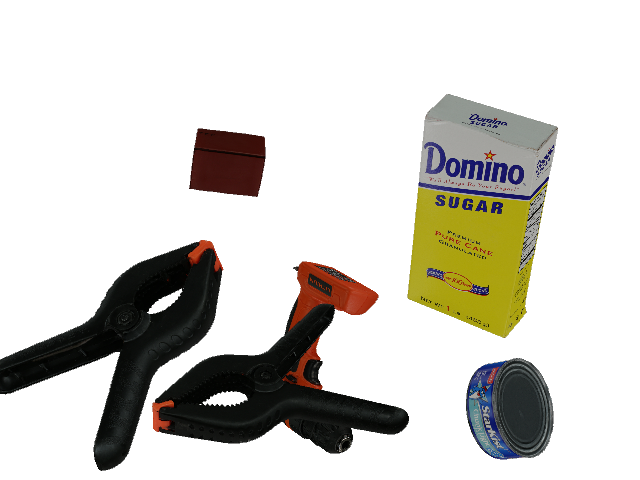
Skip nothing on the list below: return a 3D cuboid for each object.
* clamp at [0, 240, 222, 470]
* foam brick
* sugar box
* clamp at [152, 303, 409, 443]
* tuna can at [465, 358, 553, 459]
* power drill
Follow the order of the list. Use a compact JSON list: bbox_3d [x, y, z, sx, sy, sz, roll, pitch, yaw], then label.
[{"bbox_3d":[-0.135,0.062,0.707,0.120,0.171,0.039,21,-36,22],"label":"clamp"},{"bbox_3d":[-0.101,-0.086,1.170,0.078,0.051,0.053,7,29,-5],"label":"foam brick"},{"bbox_3d":[0.121,-0.017,0.826,0.093,0.176,0.048,21,42,25],"label":"sugar box"},{"bbox_3d":[-0.039,0.133,0.919,0.209,0.036,0.165,-17,40,-26],"label":"clamp"},{"bbox_3d":[0.165,0.147,0.931,0.085,0.086,0.034,0,-12,-45],"label":"tuna can"},{"bbox_3d":[-0.002,0.132,1.236,0.057,0.188,0.185,15,11,-45],"label":"power drill"}]
